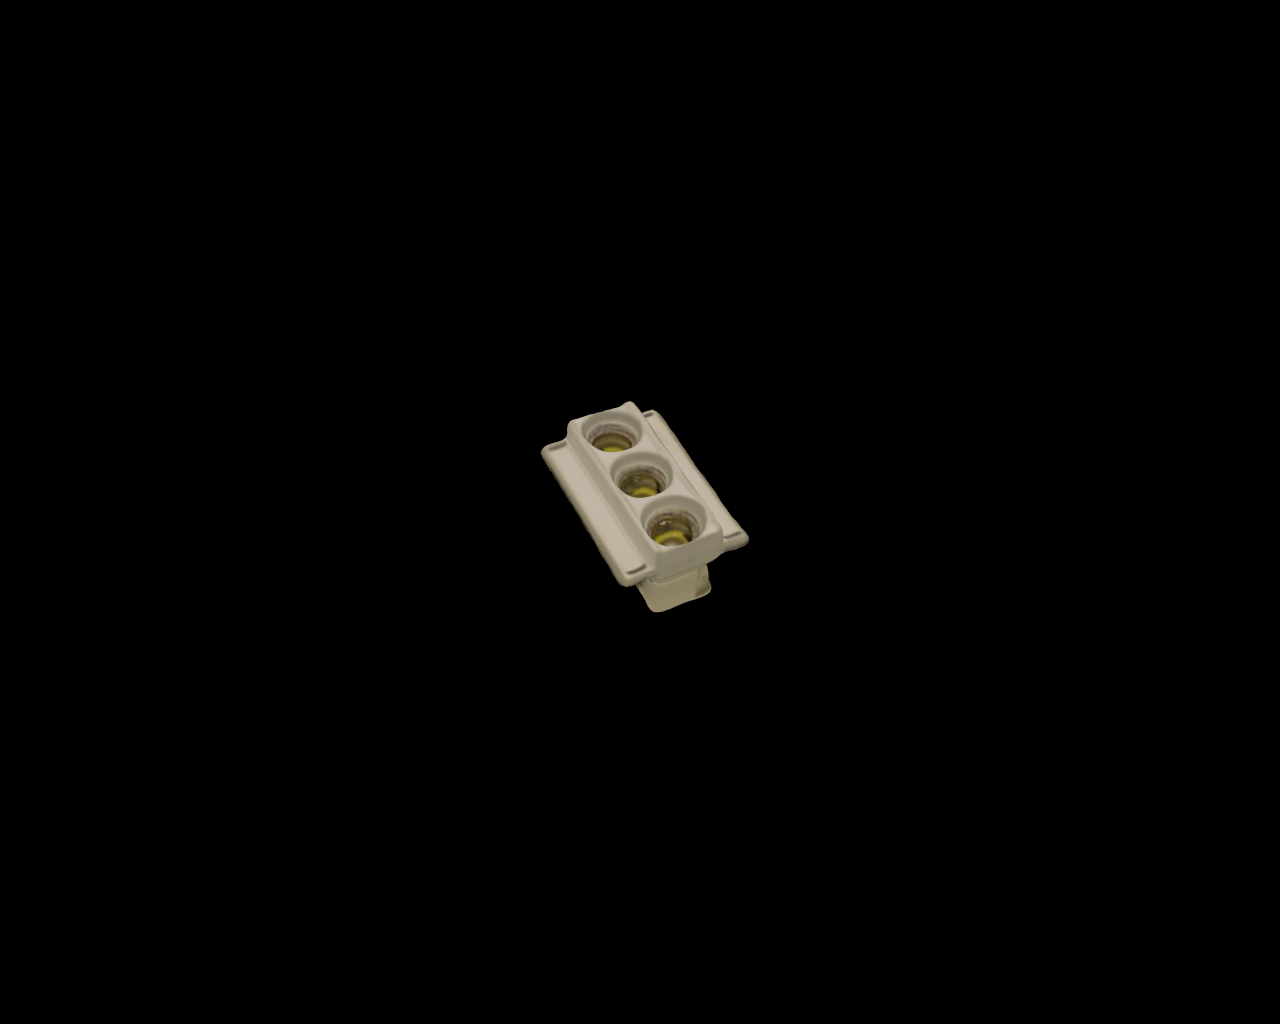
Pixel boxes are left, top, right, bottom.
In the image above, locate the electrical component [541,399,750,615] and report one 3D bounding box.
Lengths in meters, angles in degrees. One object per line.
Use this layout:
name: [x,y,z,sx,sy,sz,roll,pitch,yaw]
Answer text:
electrical component: [0.001,-0.003,0.650,0.079,0.063,0.121,-20,50,-17]
